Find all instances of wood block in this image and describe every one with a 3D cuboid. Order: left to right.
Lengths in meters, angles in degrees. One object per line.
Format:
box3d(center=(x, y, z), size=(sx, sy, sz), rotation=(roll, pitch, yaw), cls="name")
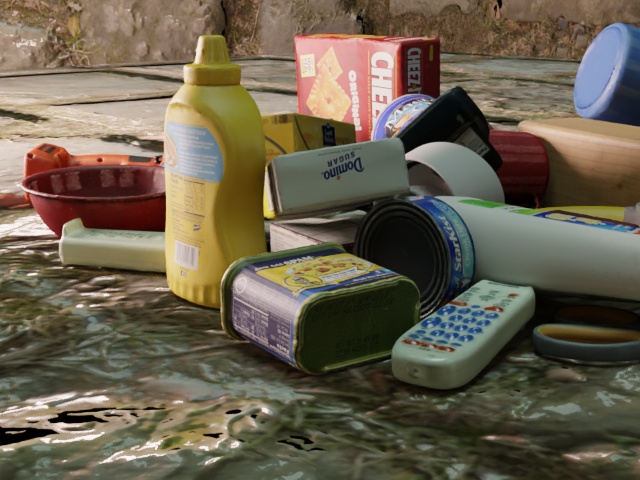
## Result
box3d(center=(0.292, -0.064, 1.047), size=(0.090, 0.090, 0.206), rotation=(-6, 15, -28), cls="wood block")

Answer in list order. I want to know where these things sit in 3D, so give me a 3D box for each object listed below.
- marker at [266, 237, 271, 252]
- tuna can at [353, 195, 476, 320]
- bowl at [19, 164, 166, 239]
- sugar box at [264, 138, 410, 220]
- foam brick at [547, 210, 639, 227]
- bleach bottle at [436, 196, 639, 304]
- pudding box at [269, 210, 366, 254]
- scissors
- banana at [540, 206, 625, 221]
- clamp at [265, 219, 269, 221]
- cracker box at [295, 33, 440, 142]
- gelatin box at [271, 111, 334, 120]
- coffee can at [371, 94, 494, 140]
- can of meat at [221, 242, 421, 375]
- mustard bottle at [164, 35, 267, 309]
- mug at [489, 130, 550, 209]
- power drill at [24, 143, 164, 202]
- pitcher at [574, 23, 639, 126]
box3d(center=(-0.006, 0.001, 0.927), size=(0.120, 0.020, 0.020), rotation=(-8, 16, -28), cls="marker")
box3d(center=(0.066, 0.012, 0.743), size=(0.086, 0.086, 0.033), rotation=(13, 17, 42), cls="tuna can")
box3d(center=(-0.189, -0.029, 0.973), size=(0.162, 0.055, 0.162), rotation=(0, 14, 0), cls="bowl")
box3d(center=(0.005, -0.044, 0.808), size=(0.093, 0.048, 0.176), rotation=(-10, -2, -7), cls="sugar box")
box3d(center=(0.198, 0.010, 0.823), size=(0.052, 0.051, 0.078), rotation=(-11, 18, -41), cls="foam brick")
box3d(center=(0.187, 0.014, 0.725), size=(0.251, 0.068, 0.102), rotation=(9, 3, 41), cls="bleach bottle")
box3d(center=(0.022, 0.006, 0.866), size=(0.089, 0.039, 0.114), rotation=(-10, 13, -27), cls="pudding box")
box3d(center=(0.236, 0.062, 0.684), size=(0.202, 0.016, 0.096), rotation=(1, 14, 4), cls="scissors")
box3d(center=(0.243, -0.009, 0.928), size=(0.198, 0.037, 0.069), rotation=(4, 13, 17), cls="banana")
box3d(center=(-0.051, -0.036, 0.991), size=(0.164, 0.036, 0.210), rotation=(-8, 4, -19), cls="clamp")
box3d(center=(0.055, -0.172, 1.333), size=(0.071, 0.164, 0.214), rotation=(-13, 18, -34), cls="cracker box")
box3d(center=(-0.022, -0.113, 1.281), size=(0.030, 0.073, 0.089), rotation=(-13, 20, -41), cls="gelatin box")
box3d(center=(0.124, -0.102, 1.177), size=(0.102, 0.103, 0.140), rotation=(-3, 15, -13), cls="coffee can")
box3d(center=(0.002, 0.043, 0.679), size=(0.101, 0.057, 0.084), rotation=(-10, 19, -34), cls="can of meat")
box3d(center=(-0.077, -0.051, 0.776), size=(0.058, 0.192, 0.096), rotation=(-10, 17, -35), cls="mustard bottle")
box3d(center=(0.179, -0.061, 1.064), size=(0.081, 0.093, 0.117), rotation=(-1, 43, -26), cls="mug")
box3d(center=(-0.214, -0.068, 1.136), size=(0.187, 0.057, 0.184), rotation=(2, 10, -4), cls="power drill")
box3d(center=(0.402, -0.143, 1.170), size=(0.242, 0.149, 0.145), rotation=(17, 16, -12), cls="pitcher")
